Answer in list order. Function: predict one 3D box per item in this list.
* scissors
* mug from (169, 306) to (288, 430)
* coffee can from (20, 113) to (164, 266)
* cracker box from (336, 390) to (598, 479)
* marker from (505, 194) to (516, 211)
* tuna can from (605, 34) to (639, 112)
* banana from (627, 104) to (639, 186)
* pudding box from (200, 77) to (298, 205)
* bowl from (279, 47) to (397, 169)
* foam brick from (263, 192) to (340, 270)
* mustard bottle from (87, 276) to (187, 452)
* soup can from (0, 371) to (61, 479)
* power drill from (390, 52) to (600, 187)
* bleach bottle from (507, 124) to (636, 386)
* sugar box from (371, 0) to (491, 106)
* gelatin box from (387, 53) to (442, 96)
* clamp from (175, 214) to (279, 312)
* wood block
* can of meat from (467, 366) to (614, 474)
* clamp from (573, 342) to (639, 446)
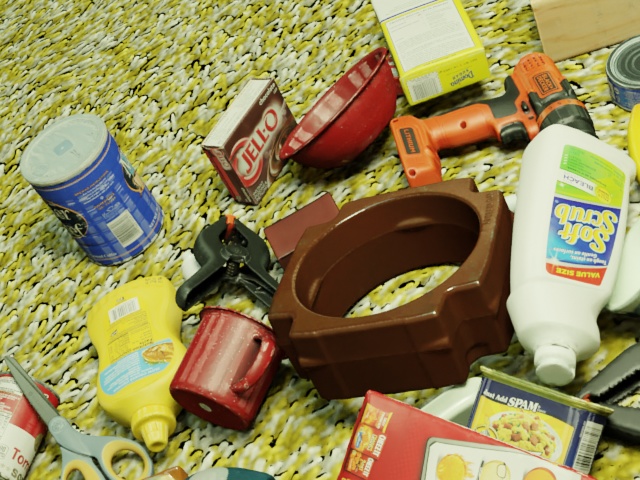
[{"bbox_3d":[-0.221,0.173,0.994,0.096,0.016,0.202,-23,62,-9],"label":"scissors"},{"bbox_3d":[-0.078,0.116,0.955,0.117,0.093,0.081,-18,41,54],"label":"mug"},{"bbox_3d":[-0.248,-0.054,1.173,0.103,0.140,0.103,-15,45,15],"label":"coffee can"},{"bbox_3d":[0.105,0.219,0.747,0.214,0.072,0.164,16,84,37],"label":"cracker box"},{"bbox_3d":[0.133,-0.017,1.027,0.121,0.020,0.020,-18,44,12],"label":"marker"},{"bbox_3d":[0.327,-0.167,1.054,0.086,0.033,0.086,-15,45,15],"label":"tuna can"},{"bbox_3d":[0.319,-0.053,0.941,0.070,0.037,0.198,-48,36,11],"label":"banana"},{"bbox_3d":[-0.073,-0.109,1.170,0.039,0.090,0.113,8,54,34],"label":"pudding box"},{"bbox_3d":[0.030,-0.128,1.129,0.162,0.055,0.162,-44,13,13],"label":"bowl"},{"bbox_3d":[-0.007,0.001,1.060,0.078,0.053,0.051,-30,43,0],"label":"foam brick"},{"bbox_3d":[-0.169,0.124,1.025,0.096,0.058,0.192,-26,43,4],"label":"mustard bottle"},{"bbox_3d":[-0.302,0.187,1.029,0.069,0.068,0.102,-1,50,27],"label":"soup can"},{"bbox_3d":[0.173,-0.098,1.056,0.188,0.057,0.184,-20,40,6],"label":"power drill"},{"bbox_3d":[0.208,0.016,0.882,0.068,0.102,0.250,-54,15,46],"label":"bleach bottle"},{"bbox_3d":[0.118,-0.226,1.168,0.093,0.048,0.176,-19,40,6],"label":"sugar box"},{"bbox_3d":[0.114,-0.200,1.201,0.073,0.030,0.089,4,52,28],"label":"gelatin box"},{"bbox_3d":[-0.094,0.027,1.056,0.120,0.039,0.171,9,25,-24],"label":"clamp"},{"bbox_3d":[0.323,-0.273,1.116,0.206,0.090,0.091,-15,46,14],"label":"wood block"},{"bbox_3d":[0.159,0.151,0.808,0.102,0.057,0.084,15,85,38],"label":"can of meat"},{"bbox_3d":[0.295,0.100,0.817,0.210,0.036,0.164,-12,46,21],"label":"clamp"}]
